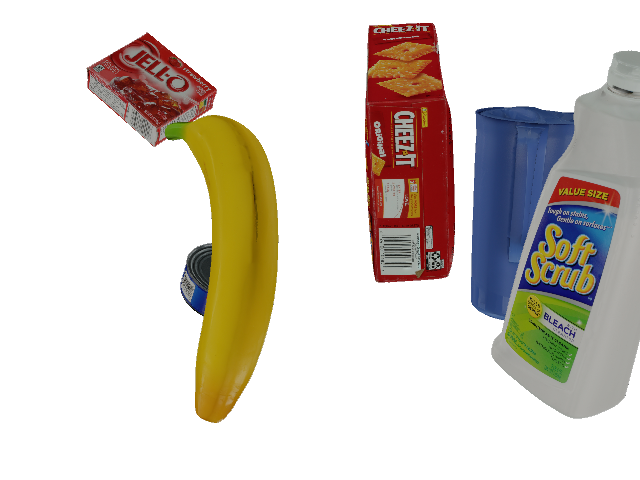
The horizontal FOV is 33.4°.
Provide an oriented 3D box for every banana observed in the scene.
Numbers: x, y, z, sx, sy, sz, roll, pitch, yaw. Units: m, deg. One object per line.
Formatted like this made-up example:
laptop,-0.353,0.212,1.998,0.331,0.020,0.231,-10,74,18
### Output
banana,-0.051,0.000,0.597,0.037,0.198,0.070,14,-38,-33

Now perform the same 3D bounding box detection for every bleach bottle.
bleach bottle,0.180,-0.007,0.716,0.068,0.251,0.103,-16,36,-29

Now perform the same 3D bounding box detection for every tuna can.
tuna can,-0.092,0.042,1.039,0.086,0.034,0.086,15,33,-10

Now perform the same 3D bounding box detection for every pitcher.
pitcher,0.235,-0.030,1.234,0.149,0.243,0.145,-6,17,-32

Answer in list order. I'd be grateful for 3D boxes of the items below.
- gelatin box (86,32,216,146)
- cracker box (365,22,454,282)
gelatin box,-0.148,-0.134,0.933,0.073,0.089,0.030,-39,-17,-34
cracker box,0.079,-0.085,0.948,0.072,0.164,0.213,-2,27,5
